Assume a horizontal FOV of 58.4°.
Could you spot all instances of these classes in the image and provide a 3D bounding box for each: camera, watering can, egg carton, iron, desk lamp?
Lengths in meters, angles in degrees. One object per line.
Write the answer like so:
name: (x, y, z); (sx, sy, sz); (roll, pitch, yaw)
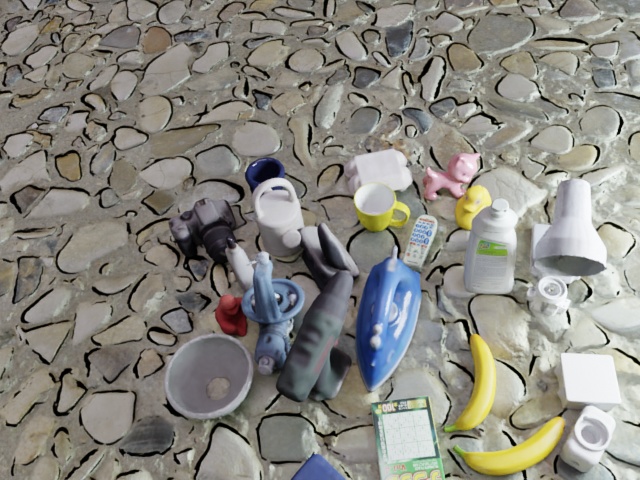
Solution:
camera: (-0.247, -0.014, 1.260); (0.143, 0.101, 0.136); (-25, 55, -10)
watering can: (-0.084, -0.053, 1.209); (0.101, 0.194, 0.172); (-41, 60, -20)
egg carton: (0.134, -0.151, 1.327); (0.150, 0.069, 0.107); (-12, 54, -1)
iron: (0.121, 0.142, 1.077); (0.118, 0.142, 0.258); (8, 56, 13)
desk lamp: (0.463, 0.000, 1.089); (0.117, 0.214, 0.203); (7, 56, 12)

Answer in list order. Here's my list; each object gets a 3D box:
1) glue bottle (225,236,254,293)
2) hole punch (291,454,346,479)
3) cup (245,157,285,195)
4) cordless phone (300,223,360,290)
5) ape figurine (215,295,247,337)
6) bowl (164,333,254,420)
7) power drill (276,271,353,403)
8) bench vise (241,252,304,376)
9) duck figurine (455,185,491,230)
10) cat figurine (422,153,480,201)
glue bottle: (-0.165, 0.044, 1.163); (0.037, 0.173, 0.078); (-32, 57, -15)
hole punch: (0.000, 0.418, 0.927); (0.100, 0.091, 0.109); (32, 64, 26)
cup: (-0.124, -0.119, 1.322); (0.091, 0.095, 0.118); (9, 57, 14)
cordless phone: (0.011, 0.004, 1.162); (0.094, 0.185, 0.147); (-29, 56, -13)
ape figurine: (-0.178, 0.142, 1.145); (0.076, 0.092, 0.078); (28, 63, 24)
bowl: (-0.201, 0.264, 1.072); (0.167, 0.075, 0.167); (-3, 54, 5)
power drill: (0.004, 0.192, 1.015); (0.075, 0.209, 0.230); (19, 59, 20)
bench vise: (-0.083, 0.134, 1.060); (0.121, 0.220, 0.207); (-16, 54, -3)
duck figurine: (0.336, -0.084, 1.244); (0.077, 0.086, 0.105); (25, 61, 23)
cat figurine: (0.294, -0.151, 1.277); (0.127, 0.118, 0.067); (-6, 54, 3)
